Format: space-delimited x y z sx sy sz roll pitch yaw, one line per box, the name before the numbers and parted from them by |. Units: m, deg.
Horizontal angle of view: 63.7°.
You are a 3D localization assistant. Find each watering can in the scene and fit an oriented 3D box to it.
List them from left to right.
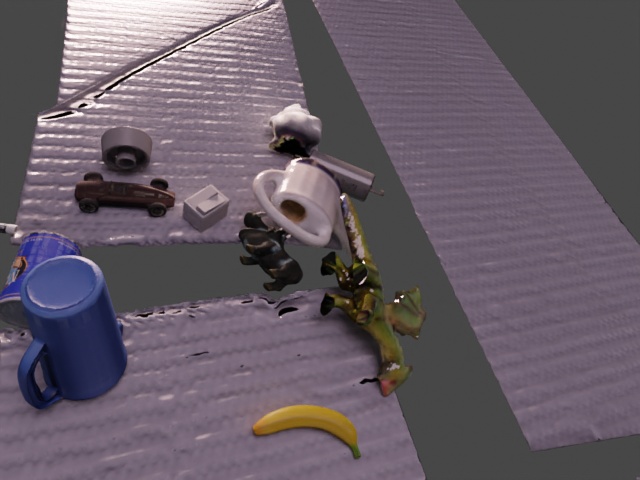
watering can | 0.004 -0.059 1.175 0.345 0.102 0.230 34 40 -15

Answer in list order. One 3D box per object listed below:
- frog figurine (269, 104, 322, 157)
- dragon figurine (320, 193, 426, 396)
frog figurine | -0.060 -0.301 1.334 0.137 0.120 0.163 5 61 9
dragon figurine | 0.128 0.108 1.077 0.240 0.120 0.420 29 50 -34
